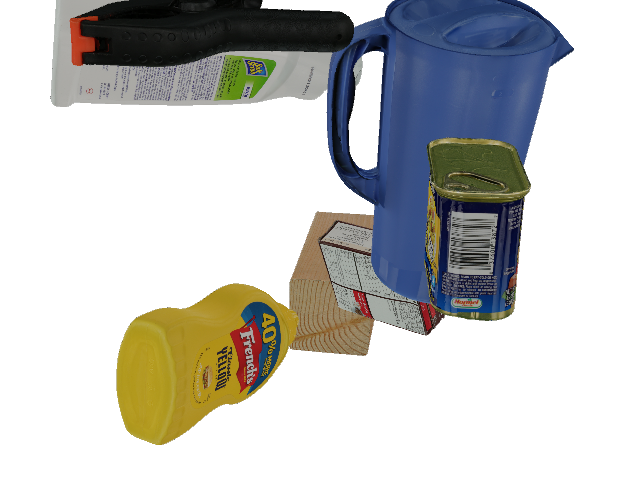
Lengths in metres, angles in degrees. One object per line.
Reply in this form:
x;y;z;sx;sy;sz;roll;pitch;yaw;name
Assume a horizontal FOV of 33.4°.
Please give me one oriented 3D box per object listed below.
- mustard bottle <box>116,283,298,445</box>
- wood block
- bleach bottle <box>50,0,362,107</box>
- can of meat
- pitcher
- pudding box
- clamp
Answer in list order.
-0.077;0.085;0.842;0.058;0.096;0.191;12;17;30;mustard bottle
0.023;0.045;1.255;0.091;0.090;0.206;4;23;6;wood block
-0.092;-0.148;0.880;0.250;0.068;0.103;3;-29;-14;bleach bottle
0.094;-0.009;0.664;0.057;0.084;0.102;2;23;2;can of meat
0.095;-0.072;0.869;0.149;0.243;0.144;25;37;27;pitcher
0.058;0.035;1.021;0.114;0.090;0.039;14;44;36;pudding box
-0.078;-0.137;0.670;0.171;0.039;0.120;-8;21;-25;clamp
